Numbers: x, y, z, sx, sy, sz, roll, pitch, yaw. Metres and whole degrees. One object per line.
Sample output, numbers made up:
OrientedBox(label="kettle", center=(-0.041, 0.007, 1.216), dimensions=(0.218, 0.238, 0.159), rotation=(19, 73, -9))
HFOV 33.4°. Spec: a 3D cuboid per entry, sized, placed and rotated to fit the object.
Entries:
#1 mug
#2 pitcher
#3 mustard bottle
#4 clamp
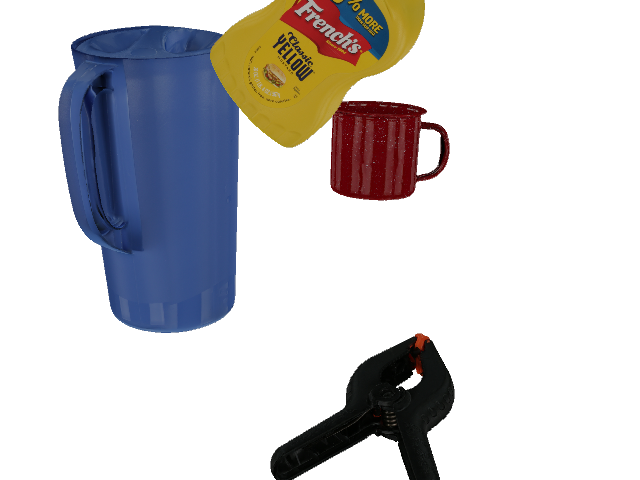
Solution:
OrientedBox(label="mug", center=(0.063, -0.085, 1.006), dimensions=(0.117, 0.081, 0.093), rotation=(2, 15, -2))
OrientedBox(label="pitcher", center=(-0.134, -0.048, 0.873), dimensions=(0.149, 0.243, 0.145), rotation=(-6, 22, -14))
OrientedBox(label="mustard bottle", center=(0.013, -0.151, 0.729), dimensions=(0.192, 0.096, 0.058), rotation=(-37, 3, 36))
OrientedBox(label="clamp", center=(0.056, 0.128, 0.758), dimensions=(0.120, 0.039, 0.171), rotation=(18, 41, 26))
